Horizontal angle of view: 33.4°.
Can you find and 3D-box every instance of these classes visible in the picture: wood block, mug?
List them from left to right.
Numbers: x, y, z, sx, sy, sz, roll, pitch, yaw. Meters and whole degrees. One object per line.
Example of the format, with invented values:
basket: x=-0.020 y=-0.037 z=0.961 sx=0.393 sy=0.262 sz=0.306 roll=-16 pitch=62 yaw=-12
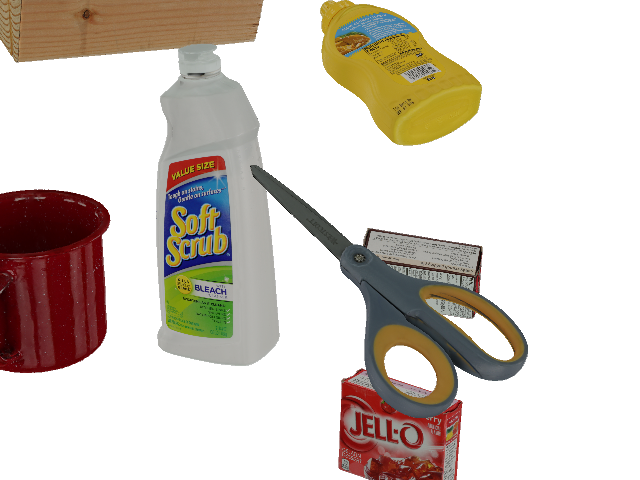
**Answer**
mug: x=-0.171 y=0.030 z=0.622 sx=0.093 sy=0.081 sz=0.117 roll=5 pitch=26 yaw=5
wood block: x=-0.153 y=-0.209 z=0.850 sx=0.205 sy=0.091 sz=0.090 roll=-12 pitch=44 yaw=-32

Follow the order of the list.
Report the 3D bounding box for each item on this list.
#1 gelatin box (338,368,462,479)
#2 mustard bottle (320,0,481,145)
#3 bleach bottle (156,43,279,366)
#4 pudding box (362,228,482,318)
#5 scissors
gelatin box: x=0.056 y=0.141 z=0.770 sx=0.089 sy=0.073 sz=0.030 roll=14 pitch=21 yaw=33
mustard bottle: x=0.056 y=-0.168 z=0.987 sx=0.096 sy=0.058 sz=0.192 roll=-25 pitch=52 yaw=-20
bleach bottle: x=-0.090 y=-0.028 z=0.837 sx=0.103 sy=0.251 sz=0.068 roll=8 pitch=26 yaw=26
pudding box: x=0.098 y=0.033 z=1.030 sx=0.113 sy=0.039 sz=0.090 roll=8 pitch=-30 yaw=10
scissors: x=0.017 y=0.028 z=0.592 sx=0.202 sy=0.016 sz=0.096 roll=29 pitch=52 yaw=18
